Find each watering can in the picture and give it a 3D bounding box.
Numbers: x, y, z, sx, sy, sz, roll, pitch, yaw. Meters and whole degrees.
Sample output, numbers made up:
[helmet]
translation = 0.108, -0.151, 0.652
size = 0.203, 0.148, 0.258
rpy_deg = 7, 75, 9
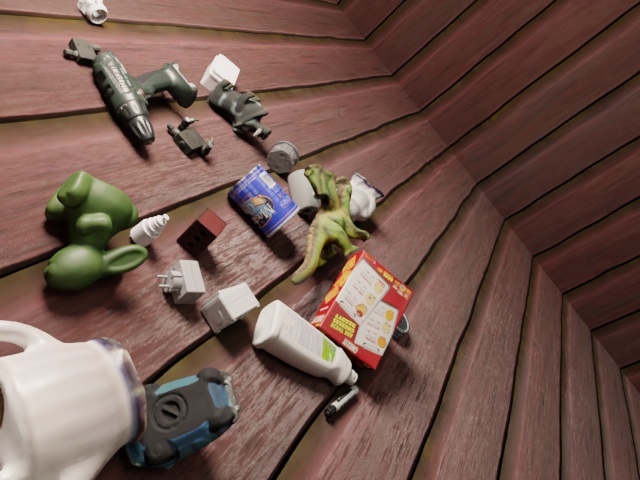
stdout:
[watering can]
translation = -0.305, 0.238, 0.604
size = 0.225, 0.102, 0.352
rpy_deg = -3, 53, -54

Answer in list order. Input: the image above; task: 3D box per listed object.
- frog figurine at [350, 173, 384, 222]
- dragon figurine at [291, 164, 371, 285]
[frog figurine]
translation = 0.094, -0.103, 1.528
size = 0.135, 0.122, 0.162
rpy_deg = 47, 66, -25
[dragon figurine]
translation = 0.004, -0.063, 1.252
size = 0.415, 0.121, 0.242
rpy_deg = -30, 102, -62
